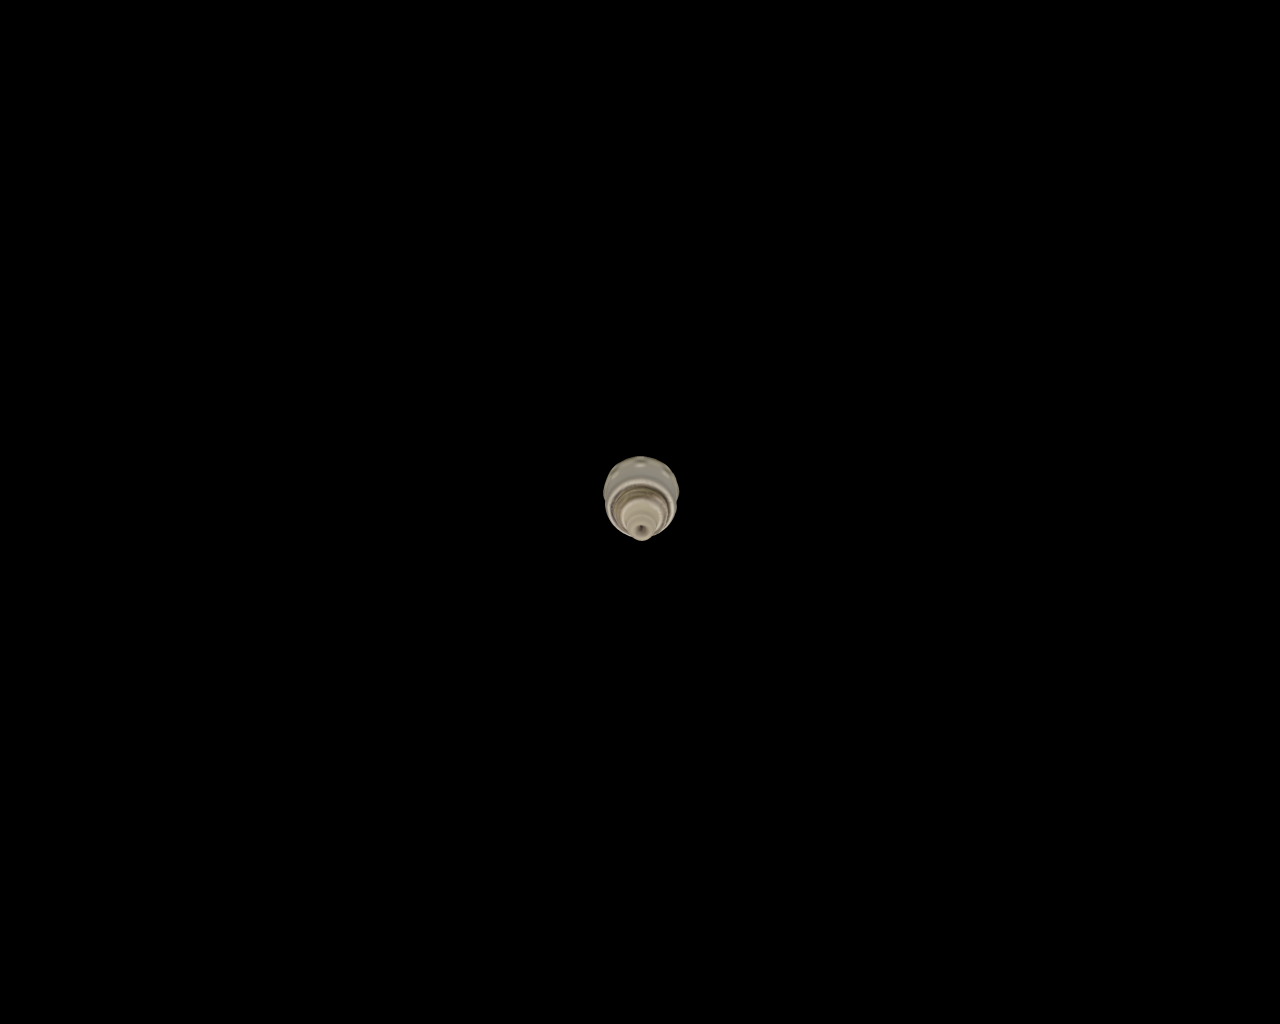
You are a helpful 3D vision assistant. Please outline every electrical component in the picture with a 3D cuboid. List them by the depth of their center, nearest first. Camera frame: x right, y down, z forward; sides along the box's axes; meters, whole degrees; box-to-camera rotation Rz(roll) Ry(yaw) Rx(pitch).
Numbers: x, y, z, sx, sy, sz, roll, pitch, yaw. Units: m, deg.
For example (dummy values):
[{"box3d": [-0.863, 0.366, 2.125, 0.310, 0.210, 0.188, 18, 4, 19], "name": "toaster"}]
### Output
[{"box3d": [0.001, -0.003, 0.650, 0.048, 0.048, 0.062, 0, 27, 0], "name": "electrical component"}]
